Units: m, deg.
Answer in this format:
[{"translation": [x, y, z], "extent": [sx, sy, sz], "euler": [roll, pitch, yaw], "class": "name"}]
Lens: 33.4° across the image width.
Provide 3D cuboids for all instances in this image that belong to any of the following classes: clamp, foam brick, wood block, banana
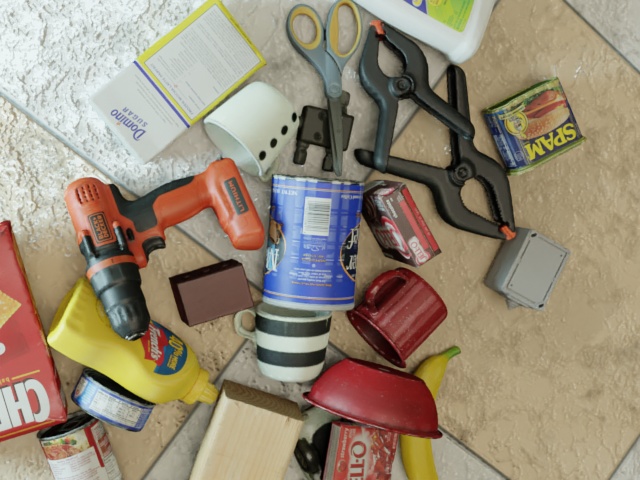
[{"translation": [0.164, -0.089, 1.247], "extent": [0.210, 0.036, 0.164], "euler": [43, 83, -12], "class": "clamp"}, {"translation": [-0.118, 0.057, 1.168], "extent": [0.078, 0.053, 0.051], "euler": [-17, 99, -15], "class": "foam brick"}, {"translation": [-0.096, 0.269, 1.161], "extent": [0.090, 0.090, 0.206], "euler": [19, 93, -8], "class": "wood block"}, {"translation": [0.126, 0.222, 1.264], "extent": [0.069, 0.037, 0.198], "euler": [7, 93, -15], "class": "banana"}, {"translation": [0.102, -0.167, 1.201], "extent": [0.120, 0.039, 0.171], "euler": [-12, 86, -11], "class": "clamp"}]

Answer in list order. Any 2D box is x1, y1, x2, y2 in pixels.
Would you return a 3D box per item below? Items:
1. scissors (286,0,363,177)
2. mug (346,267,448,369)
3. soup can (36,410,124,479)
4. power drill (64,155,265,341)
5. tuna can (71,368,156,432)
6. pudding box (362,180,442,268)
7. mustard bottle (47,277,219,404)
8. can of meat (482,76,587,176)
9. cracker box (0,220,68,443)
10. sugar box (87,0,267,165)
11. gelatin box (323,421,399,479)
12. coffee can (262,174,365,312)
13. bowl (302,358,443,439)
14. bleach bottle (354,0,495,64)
[{"translation": [-0.003, -0.177, 1.184], "extent": [0.096, 0.016, 0.202], "euler": [13, 80, -11], "class": "scissors"}, {"translation": [0.086, 0.078, 1.207], "extent": [0.081, 0.093, 0.117], "euler": [-44, 134, -14], "class": "mug"}, {"translation": [-0.251, 0.241, 1.137], "extent": [0.068, 0.069, 0.102], "euler": [-21, 101, -14], "class": "soup can"}, {"translation": [-0.157, -0.001, 1.119], "extent": [0.187, 0.057, 0.184], "euler": [-17, 72, -18], "class": "power drill"}, {"translation": [-0.219, 0.170, 1.131], "extent": [0.086, 0.086, 0.034], "euler": [28, 88, -17], "class": "tuna can"}, {"translation": [0.083, -0.020, 1.189], "extent": [0.039, 0.113, 0.090], "euler": [-30, 102, -8], "class": "pudding box"}, {"translation": [-0.190, 0.121, 1.131], "extent": [0.191, 0.096, 0.058], "euler": [34, 114, -17], "class": "mustard bottle"}, {"translation": [0.251, -0.135, 1.259], "extent": [0.102, 0.057, 0.084], "euler": [-27, 99, -13], "class": "can of meat"}, {"translation": [-0.365, 0.104, 1.085], "extent": [0.164, 0.072, 0.214], "euler": [-16, 99, -11], "class": "cracker box"}, {"translation": [-0.153, -0.170, 1.142], "extent": [0.176, 0.048, 0.093], "euler": [-40, 104, -6], "class": "sugar box"}, {"translation": [0.044, 0.250, 1.190], "extent": [0.073, 0.030, 0.089], "euler": [10, 88, -23], "class": "gelatin box"}, {"translation": [-0.008, 0.001, 1.169], "extent": [0.102, 0.103, 0.140], "euler": [3, 95, -17], "class": "coffee can"}, {"translation": [0.064, 0.169, 1.176], "extent": [0.162, 0.162, 0.055], "euler": [16, 89, -17], "class": "bowl"}, {"translation": [0.069, -0.292, 1.186], "extent": [0.250, 0.068, 0.102], "euler": [22, 80, -16], "class": "bleach bottle"}]
